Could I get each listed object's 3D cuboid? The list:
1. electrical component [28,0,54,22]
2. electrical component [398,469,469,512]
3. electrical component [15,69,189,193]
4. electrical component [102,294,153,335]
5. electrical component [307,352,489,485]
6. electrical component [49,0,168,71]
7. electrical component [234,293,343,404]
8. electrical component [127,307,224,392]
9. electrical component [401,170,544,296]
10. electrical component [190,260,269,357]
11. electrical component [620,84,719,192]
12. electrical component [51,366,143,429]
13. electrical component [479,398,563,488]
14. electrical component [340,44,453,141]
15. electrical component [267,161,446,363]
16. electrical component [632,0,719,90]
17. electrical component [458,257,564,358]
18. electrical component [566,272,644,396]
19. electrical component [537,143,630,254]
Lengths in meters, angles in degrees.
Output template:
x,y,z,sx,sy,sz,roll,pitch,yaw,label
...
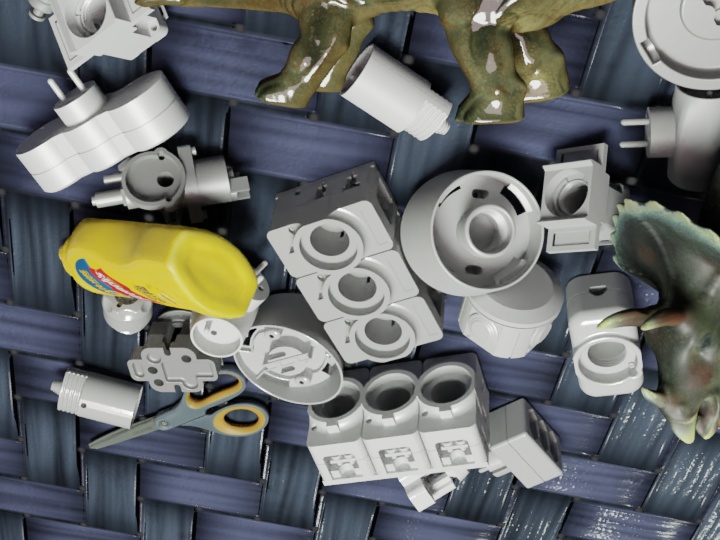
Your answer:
x,y,z,sx,sy,sz,roll,pitch,yaw,label
-0.210,-0.206,0.746,0.040,0.040,0.078,29,127,-16,electrical component
0.065,0.181,1.007,0.057,0.078,0.058,-32,121,4,electrical component
-0.205,-0.117,0.810,0.138,0.052,0.073,-21,120,22,electrical component
-0.203,0.035,0.941,0.043,0.043,0.062,12,149,-3,electrical component
0.035,0.129,0.955,0.150,0.089,0.061,-10,127,15,electrical component
-0.172,-0.176,0.748,0.081,0.064,0.042,-27,80,26,electrical component
-0.060,0.070,0.936,0.099,0.064,0.099,4,129,4,electrical component
-0.159,0.069,0.952,0.078,0.057,0.058,-1,129,8,electrical component
0.087,-0.029,0.818,0.099,0.064,0.099,0,90,-14,electrical component
-0.102,0.021,0.893,0.043,0.077,0.079,34,125,-19,electrical component
0.228,-0.099,0.775,0.079,0.043,0.077,-1,129,8,electrical component
-0.250,0.119,1.013,0.081,0.043,0.043,16,129,-5,electrical component
0.138,0.168,0.999,0.077,0.047,0.065,-29,121,25,electrical component
0.031,-0.123,0.780,0.081,0.043,0.043,31,126,-17,electrical component
0.000,0.000,0.873,0.089,0.061,0.150,-17,125,20,electrical component
0.229,-0.179,0.699,0.108,0.060,0.108,4,129,4,electrical component
0.120,0.027,0.869,0.080,0.080,0.051,10,135,-1,electrical component
0.204,0.057,0.895,0.054,0.059,0.095,-8,127,13,electrical component
0.169,-0.049,0.804,0.042,0.081,0.064,-3,163,45,electrical component
